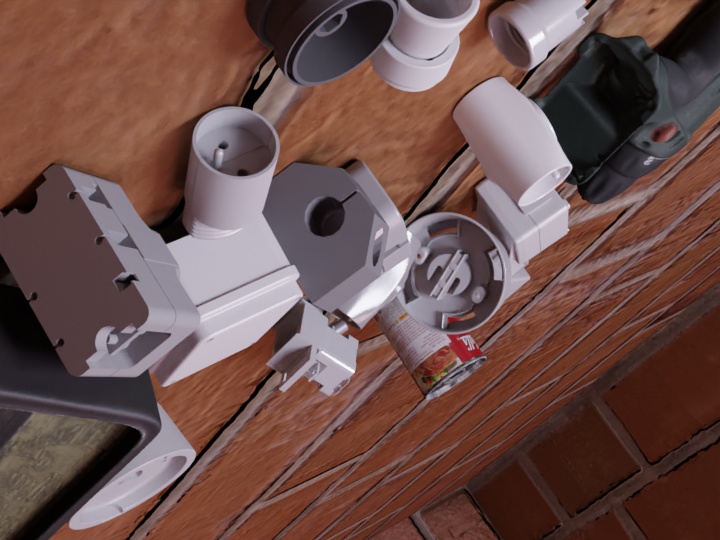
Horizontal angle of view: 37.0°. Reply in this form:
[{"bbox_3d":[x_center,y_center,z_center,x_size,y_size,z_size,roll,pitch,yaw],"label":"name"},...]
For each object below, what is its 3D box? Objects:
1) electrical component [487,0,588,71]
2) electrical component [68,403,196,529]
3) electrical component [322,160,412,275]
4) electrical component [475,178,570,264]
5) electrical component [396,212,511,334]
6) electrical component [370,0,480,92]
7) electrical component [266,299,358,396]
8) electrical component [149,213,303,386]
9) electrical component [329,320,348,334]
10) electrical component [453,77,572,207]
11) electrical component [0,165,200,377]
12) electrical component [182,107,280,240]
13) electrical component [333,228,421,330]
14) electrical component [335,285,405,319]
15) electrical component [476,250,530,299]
[{"bbox_3d":[0.104,-0.145,0.626,0.046,0.040,0.040,-37,164,-12],"label":"electrical component"},{"bbox_3d":[-0.189,0.144,0.829,0.108,0.060,0.108,-31,163,-11],"label":"electrical component"},{"bbox_3d":[-0.006,-0.025,0.720,0.059,0.053,0.095,-34,163,-3],"label":"electrical component"},{"bbox_3d":[0.133,-0.050,0.901,0.061,0.061,0.096,-35,164,1],"label":"electrical component"},{"bbox_3d":[0.076,0.003,0.882,0.099,0.099,0.064,-39,169,15],"label":"electrical component"},{"bbox_3d":[0.031,-0.122,0.538,0.045,0.045,0.055,-27,162,-25],"label":"electrical component"},{"bbox_3d":[-0.036,0.065,0.872,0.042,0.064,0.081,-45,-158,31],"label":"electrical component"},{"bbox_3d":[-0.091,0.019,0.642,0.078,0.057,0.113,-25,172,-29],"label":"electrical component"},{"bbox_3d":[-0.038,0.064,0.940,0.061,0.035,0.035,-33,164,-13],"label":"electrical component"},{"bbox_3d":[0.103,-0.080,0.733,0.044,0.077,0.079,-33,164,-6],"label":"electrical component"},{"bbox_3d":[-0.123,0.002,0.511,0.050,0.089,0.056,-38,163,13],"label":"electrical component"},{"bbox_3d":[-0.070,-0.044,0.564,0.043,0.043,0.081,-26,162,-25],"label":"electrical component"},{"bbox_3d":[0.000,0.000,0.803,0.077,0.044,0.079,-54,-164,-10],"label":"electrical component"},{"bbox_3d":[0.002,0.015,0.865,0.062,0.043,0.043,-38,163,17],"label":"electrical component"},{"bbox_3d":[0.139,-0.008,1.051,0.076,0.047,0.083,-43,162,26],"label":"electrical component"}]
